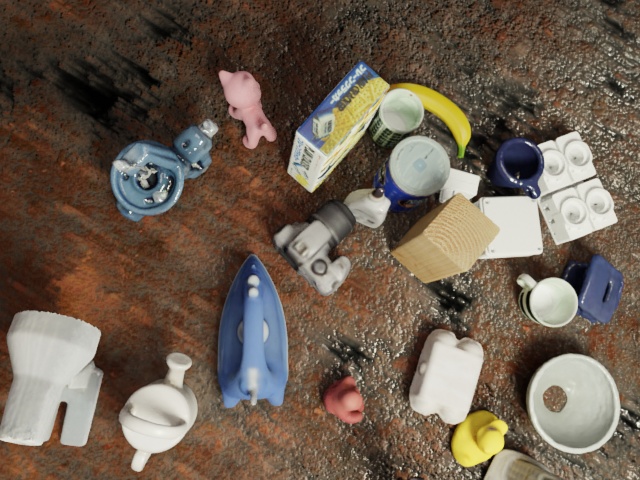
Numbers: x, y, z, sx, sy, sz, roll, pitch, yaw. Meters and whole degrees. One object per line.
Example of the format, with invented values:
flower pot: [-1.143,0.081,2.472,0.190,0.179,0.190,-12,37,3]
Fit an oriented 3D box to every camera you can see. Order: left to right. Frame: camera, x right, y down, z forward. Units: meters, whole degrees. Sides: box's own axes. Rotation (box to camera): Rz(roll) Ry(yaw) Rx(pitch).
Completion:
camera: [0.009,0.004,0.984,0.137,0.100,0.143,-44,88,-12]

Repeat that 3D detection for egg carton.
egg carton: [0.217,0.234,0.988,0.107,0.069,0.150,19,79,-4]

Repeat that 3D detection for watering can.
watering can: [-0.243,0.257,0.860,0.101,0.194,0.173,-1,80,-7]

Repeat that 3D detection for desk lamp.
desk lamp: [-0.390,0.210,0.838,0.118,0.213,0.203,10,79,-5]

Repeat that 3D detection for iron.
iron: [-0.109,0.141,0.924,0.119,0.141,0.258,-1,81,-7]

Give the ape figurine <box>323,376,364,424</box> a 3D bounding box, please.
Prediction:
ape figurine: [0.046,0.266,0.949,0.076,0.092,0.078,10,79,-5]

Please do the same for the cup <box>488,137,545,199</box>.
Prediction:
cup: [0.357,-0.121,1.054,0.092,0.095,0.118,-27,85,-11]

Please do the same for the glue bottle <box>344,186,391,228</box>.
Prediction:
glue bottle: [0.086,-0.063,0.968,0.078,0.173,0.037,26,78,-2]

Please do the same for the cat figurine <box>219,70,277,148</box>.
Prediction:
cat figurine: [-0.124,-0.237,0.998,0.067,0.117,0.128,-28,85,-11]

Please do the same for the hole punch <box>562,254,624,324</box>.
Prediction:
hole punch: [0.502,0.089,1.040,0.101,0.091,0.109,25,78,-3]

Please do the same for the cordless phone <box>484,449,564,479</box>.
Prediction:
cordless phone: [0.331,0.425,0.912,0.094,0.185,0.148,25,78,-2]

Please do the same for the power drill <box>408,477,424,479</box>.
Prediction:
power drill: [0.159,0.452,0.873,0.076,0.208,0.229,-23,84,-10]

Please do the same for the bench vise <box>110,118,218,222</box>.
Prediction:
bench vise: [-0.259,-0.134,0.911,0.121,0.219,0.207,28,78,-2]

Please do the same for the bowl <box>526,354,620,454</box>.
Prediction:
bowl: [0.429,0.283,1.006,0.167,0.074,0.167,1,80,-7]

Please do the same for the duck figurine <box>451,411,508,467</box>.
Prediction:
duck figurine: [0.275,0.341,0.970,0.105,0.086,0.077,-43,88,-12]
